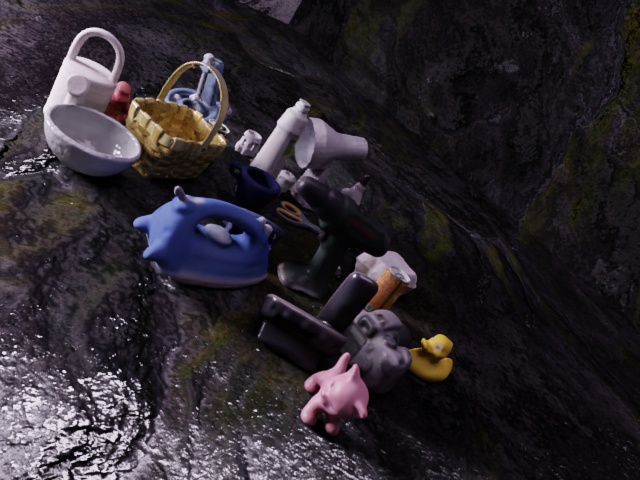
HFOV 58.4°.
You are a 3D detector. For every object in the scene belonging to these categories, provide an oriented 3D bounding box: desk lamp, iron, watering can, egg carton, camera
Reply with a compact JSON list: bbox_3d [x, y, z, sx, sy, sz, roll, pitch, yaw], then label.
[{"bbox_3d":[0.010,-0.183,1.420,0.204,0.213,0.117,18,29,-35],"label":"desk lamp"},{"bbox_3d":[-0.164,-0.006,0.951,0.259,0.141,0.118,14,32,-40],"label":"iron"},{"bbox_3d":[-0.433,-0.299,1.073,0.101,0.194,0.172,15,31,-38],"label":"watering can"},{"bbox_3d":[0.151,0.075,1.307,0.151,0.069,0.107,9,35,-46],"label":"egg carton"},{"bbox_3d":[0.118,0.183,1.023,0.137,0.100,0.143,6,37,-49],"label":"camera"}]

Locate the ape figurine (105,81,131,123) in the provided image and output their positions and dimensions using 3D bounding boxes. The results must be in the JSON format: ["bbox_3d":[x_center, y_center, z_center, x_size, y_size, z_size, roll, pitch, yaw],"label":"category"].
[{"bbox_3d":[-0.424,-0.287,1.190,0.078,0.092,0.076,15,31,-39],"label":"ape figurine"}]

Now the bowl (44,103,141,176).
[{"bbox_3d":[-0.406,-0.163,1.004,0.168,0.074,0.167,29,24,-14],"label":"bowl"}]

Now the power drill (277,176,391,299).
[{"bbox_3d":[0.010,0.004,1.079,0.230,0.208,0.075,22,27,-28],"label":"power drill"}]

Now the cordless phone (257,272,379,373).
[{"bbox_3d":[-0.004,0.102,0.907,0.148,0.185,0.094,30,24,-11],"label":"cordless phone"}]

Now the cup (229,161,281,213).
[{"bbox_3d":[-0.154,-0.101,1.198,0.118,0.095,0.092,34,24,-3],"label":"cup"}]

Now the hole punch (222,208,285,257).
[{"bbox_3d":[-0.126,-0.025,1.098,0.109,0.091,0.101,29,24,-14],"label":"hole punch"}]

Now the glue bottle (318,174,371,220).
[{"bbox_3d":[0.067,-0.088,1.369,0.078,0.173,0.037,41,24,13],"label":"glue bottle"}]

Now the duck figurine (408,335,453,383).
[{"bbox_3d":[0.223,0.222,1.108,0.105,0.086,0.077,23,27,-27],"label":"duck figurine"}]

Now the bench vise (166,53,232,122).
[{"bbox_3d":[-0.270,-0.327,1.309,0.121,0.219,0.207,34,24,-2],"label":"bench vise"}]

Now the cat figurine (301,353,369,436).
[{"bbox_3d":[0.030,0.216,0.825,0.067,0.117,0.127,29,24,-13],"label":"cat figurine"}]
